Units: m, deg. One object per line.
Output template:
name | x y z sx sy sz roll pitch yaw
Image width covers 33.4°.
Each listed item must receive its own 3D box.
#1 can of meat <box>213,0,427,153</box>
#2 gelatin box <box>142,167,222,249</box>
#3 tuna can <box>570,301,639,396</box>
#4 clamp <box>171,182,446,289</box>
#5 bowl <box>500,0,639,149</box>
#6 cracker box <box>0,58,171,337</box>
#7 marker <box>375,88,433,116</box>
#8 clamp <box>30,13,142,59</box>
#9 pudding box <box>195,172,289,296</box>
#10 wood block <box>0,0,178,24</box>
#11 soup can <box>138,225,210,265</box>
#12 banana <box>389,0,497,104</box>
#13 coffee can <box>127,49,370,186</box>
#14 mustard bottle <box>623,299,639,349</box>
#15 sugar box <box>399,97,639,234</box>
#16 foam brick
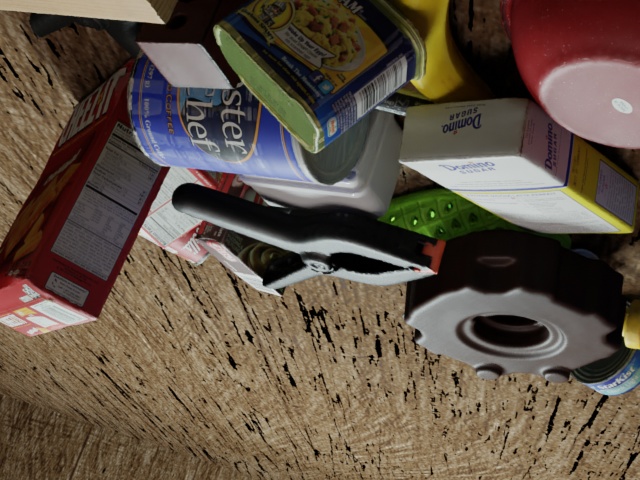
can of meat | -0.001 -0.114 0.636 0.102 0.084 0.057 47 167 19
gelatin box | -0.137 -0.043 0.991 0.089 0.030 0.073 -33 120 21
tuna can | 0.265 0.097 0.967 0.033 0.086 0.086 29 157 -27
clamp | -0.006 0.001 0.839 0.210 0.036 0.164 2 155 37
bowl | 0.176 -0.099 0.610 0.162 0.055 0.162 17 159 7
cracker box | -0.197 -0.033 0.886 0.072 0.213 0.164 32 156 -24
marker | 0.077 -0.090 0.733 0.121 0.020 0.020 12 162 -19
clamp | -0.169 -0.171 0.766 0.120 0.039 0.171 12 161 6
pudding box | -0.059 -0.012 0.985 0.039 0.090 0.113 9 158 32
wood block | -0.182 -0.198 0.641 0.206 0.090 0.090 9 157 25
soup can | -0.151 -0.028 1.061 0.102 0.068 0.069 30 157 -22
banana | 0.077 -0.129 0.659 0.070 0.037 0.197 -12 150 17
coffee can | -0.049 -0.096 0.752 0.140 0.102 0.102 8 156 29
mustard bottle | 0.325 0.080 0.856 0.192 0.096 0.058 9 157 28
sugar box | 0.141 -0.047 0.733 0.094 0.048 0.176 1 163 39
foam brick | -0.074 -0.144 0.694 0.053 0.078 0.051 6 154 28
